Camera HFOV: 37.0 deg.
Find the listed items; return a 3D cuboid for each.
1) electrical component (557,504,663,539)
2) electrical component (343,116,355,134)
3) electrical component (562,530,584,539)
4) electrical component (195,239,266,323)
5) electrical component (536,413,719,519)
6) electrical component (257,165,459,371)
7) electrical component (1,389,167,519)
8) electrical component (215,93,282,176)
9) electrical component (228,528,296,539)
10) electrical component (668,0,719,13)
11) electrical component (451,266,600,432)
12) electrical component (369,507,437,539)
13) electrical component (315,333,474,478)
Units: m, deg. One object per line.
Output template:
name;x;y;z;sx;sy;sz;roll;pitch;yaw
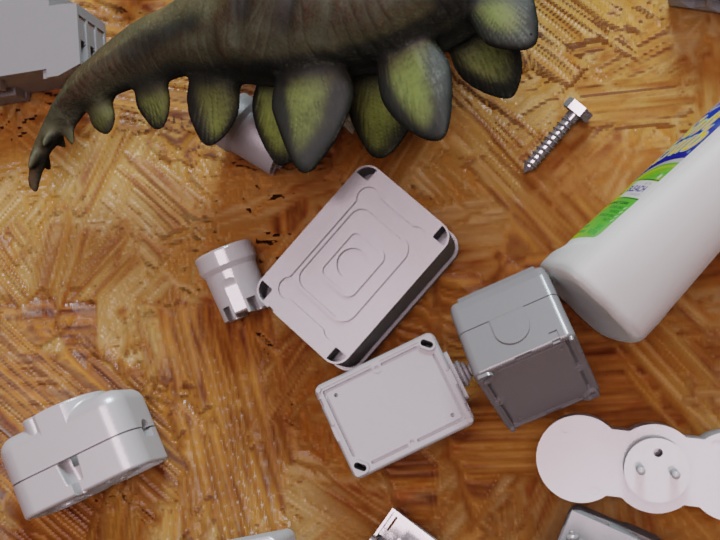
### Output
electrical component;0.192;0.223;0.625;0.186;0.060;0.105;22;90;13
electrical component;0.005;-0.121;0.705;0.081;0.043;0.043;-44;78;5
electrical component;0.118;0.190;0.580;0.062;0.061;0.096;-4;84;12
electrical component;-0.083;0.008;0.715;0.040;0.040;0.046;-23;86;9
electrical component;0.173;0.116;0.632;0.138;0.074;0.052;5;86;12
electrical component;0.000;0.000;0.685;0.078;0.057;0.113;41;91;13
electrical component;-0.186;0.119;0.719;0.095;0.054;0.059;-26;80;9
electrical component;-0.069;-0.090;0.721;0.046;0.040;0.040;34;92;7
electrical component;-0.088;0.230;0.686;0.109;0.056;0.108;-13;82;11
electrical component;0.232;-0.202;0.662;0.066;0.047;0.076;12;87;13
electrical component;0.101;0.049;0.651;0.062;0.096;0.061;-24;53;9
electrical component;0.012;0.193;0.665;0.042;0.064;0.081;35;92;12
electrical component;0.029;0.082;0.676;0.096;0.061;0.061;-26;80;1
